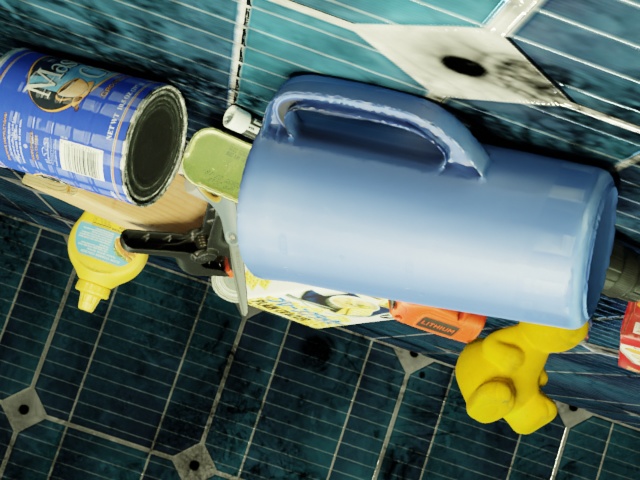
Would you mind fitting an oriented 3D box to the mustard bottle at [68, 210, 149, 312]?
[{"bbox_3d":[-0.248,-0.006,1.281,0.096,0.191,0.058,19,171,3],"label":"mustard bottle"}]

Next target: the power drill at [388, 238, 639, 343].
[{"bbox_3d":[0.161,0.031,0.897,0.184,0.057,0.188,22,147,-26],"label":"power drill"}]

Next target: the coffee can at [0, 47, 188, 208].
[{"bbox_3d":[-0.195,-0.094,0.881,0.140,0.103,0.102,16,172,17],"label":"coffee can"}]

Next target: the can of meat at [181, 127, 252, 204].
[{"bbox_3d":[-0.067,-0.058,0.932,0.102,0.057,0.084,23,-178,2],"label":"can of meat"}]

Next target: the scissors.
[{"bbox_3d":[-0.068,-0.014,1.029,0.096,0.016,0.202,-7,118,27],"label":"scissors"}]

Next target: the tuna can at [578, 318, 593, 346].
[{"bbox_3d":[0.302,0.105,1.360,0.086,0.034,0.086,18,172,2],"label":"tuna can"}]

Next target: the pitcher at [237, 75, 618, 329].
[{"bbox_3d":[0.072,-0.022,0.731,0.243,0.145,0.149,11,-178,23],"label":"pitcher"}]

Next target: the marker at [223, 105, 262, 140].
[{"bbox_3d":[-0.027,-0.080,0.892,0.121,0.020,0.020,23,171,-33],"label":"marker"}]

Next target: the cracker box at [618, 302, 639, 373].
[{"bbox_3d":[0.375,0.099,1.018,0.164,0.072,0.213,15,171,18],"label":"cracker box"}]

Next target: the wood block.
[{"bbox_3d":[-0.205,-0.063,1.164,0.090,0.091,0.205,14,171,37],"label":"wood block"}]

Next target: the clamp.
[{"bbox_3d":[-0.121,0.000,1.151,0.120,0.039,0.171,-19,159,23],"label":"clamp"}]

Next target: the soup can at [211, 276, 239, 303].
[{"bbox_3d":[-0.104,0.028,1.365,0.068,0.069,0.102,20,-157,-12],"label":"soup can"}]

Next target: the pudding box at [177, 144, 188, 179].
[{"bbox_3d":[-0.074,-0.059,1.070,0.113,0.039,0.090,17,173,15],"label":"pudding box"}]
